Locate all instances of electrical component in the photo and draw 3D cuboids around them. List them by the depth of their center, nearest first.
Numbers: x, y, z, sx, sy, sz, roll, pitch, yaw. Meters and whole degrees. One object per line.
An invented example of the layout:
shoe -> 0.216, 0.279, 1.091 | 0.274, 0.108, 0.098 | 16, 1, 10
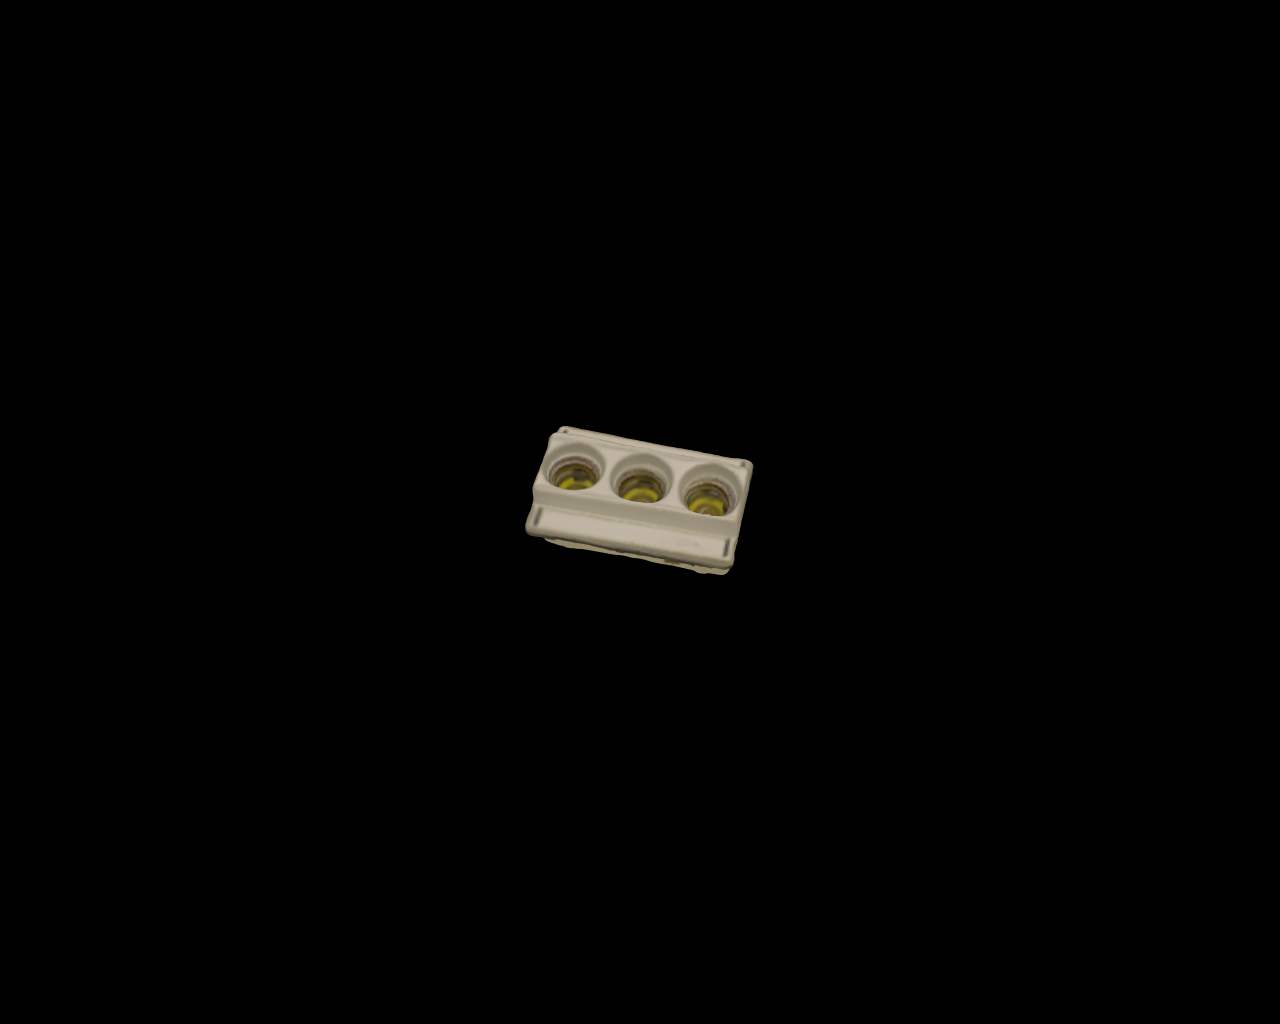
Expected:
electrical component -> 0.001, -0.003, 0.650 | 0.121, 0.079, 0.063 | 10, -36, 8
